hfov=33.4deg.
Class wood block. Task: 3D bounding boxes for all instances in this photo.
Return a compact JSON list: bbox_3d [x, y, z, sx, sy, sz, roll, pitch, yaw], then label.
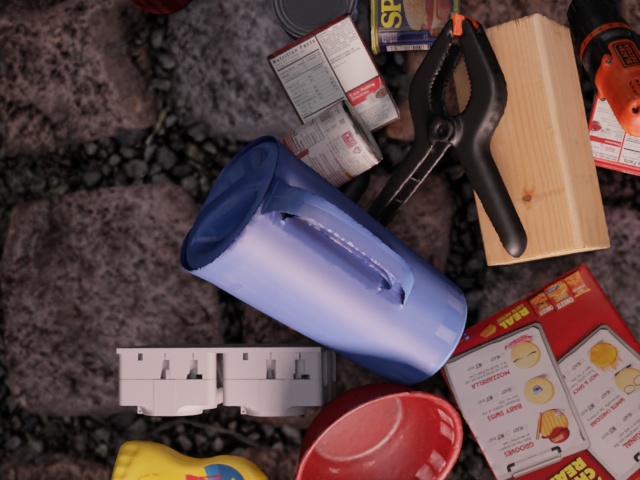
[{"bbox_3d":[0.188,-0.086,0.963,0.091,0.090,0.206,-12,84,32],"label":"wood block"}]

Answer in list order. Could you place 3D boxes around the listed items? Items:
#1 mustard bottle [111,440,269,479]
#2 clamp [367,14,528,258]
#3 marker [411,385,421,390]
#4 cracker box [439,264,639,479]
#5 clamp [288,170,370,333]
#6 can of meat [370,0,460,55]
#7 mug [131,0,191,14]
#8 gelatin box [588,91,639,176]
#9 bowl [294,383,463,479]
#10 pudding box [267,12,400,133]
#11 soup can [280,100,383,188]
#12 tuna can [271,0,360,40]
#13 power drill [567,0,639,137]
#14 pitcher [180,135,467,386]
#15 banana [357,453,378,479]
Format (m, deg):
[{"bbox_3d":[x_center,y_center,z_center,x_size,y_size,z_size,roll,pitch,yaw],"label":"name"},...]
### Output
[{"bbox_3d":[-0.103,0.251,1.012,0.192,0.058,0.096,7,81,12],"label":"mustard bottle"},{"bbox_3d":[0.108,-0.090,0.940,0.165,0.036,0.210,0,90,38],"label":"clamp"},{"bbox_3d":[0.056,0.105,1.021,0.020,0.020,0.121,-38,82,5],"label":"marker"},{"bbox_3d":[0.215,0.151,0.923,0.164,0.072,0.214,-31,53,6],"label":"cracker box"},{"bbox_3d":[-0.007,0.001,1.028,0.120,0.039,0.171,-7,83,13],"label":"clamp"},{"bbox_3d":[0.091,-0.231,1.018,0.084,0.057,0.102,-1,87,6],"label":"can of meat"},{"bbox_3d":[-0.154,-0.275,1.045,0.117,0.081,0.093,-23,83,7],"label":"mug"},{"bbox_3d":[0.286,-0.108,0.993,0.073,0.030,0.089,14,89,8],"label":"gelatin box"},{"bbox_3d":[0.044,0.181,0.947,0.162,0.162,0.055,-39,41,4],"label":"bowl"},{"bbox_3d":[0.014,-0.146,1.016,0.090,0.039,0.113,-27,102,7],"label":"pudding box"},{"bbox_3d":[-0.002,-0.075,0.980,0.102,0.068,0.068,-32,82,11],"label":"soup can"},{"bbox_3d":[-0.004,-0.234,1.044,0.086,0.033,0.086,-1,86,9],"label":"tuna can"},{"bbox_3d":[0.328,-0.172,0.953,0.187,0.057,0.184,-11,48,0],"label":"power drill"},{"bbox_3d":[0.015,0.027,0.918,0.242,0.149,0.145,34,114,-24],"label":"pitcher"},{"bbox_3d":[0.004,0.279,1.009,0.069,0.037,0.198,42,93,9],"label":"banana"}]
